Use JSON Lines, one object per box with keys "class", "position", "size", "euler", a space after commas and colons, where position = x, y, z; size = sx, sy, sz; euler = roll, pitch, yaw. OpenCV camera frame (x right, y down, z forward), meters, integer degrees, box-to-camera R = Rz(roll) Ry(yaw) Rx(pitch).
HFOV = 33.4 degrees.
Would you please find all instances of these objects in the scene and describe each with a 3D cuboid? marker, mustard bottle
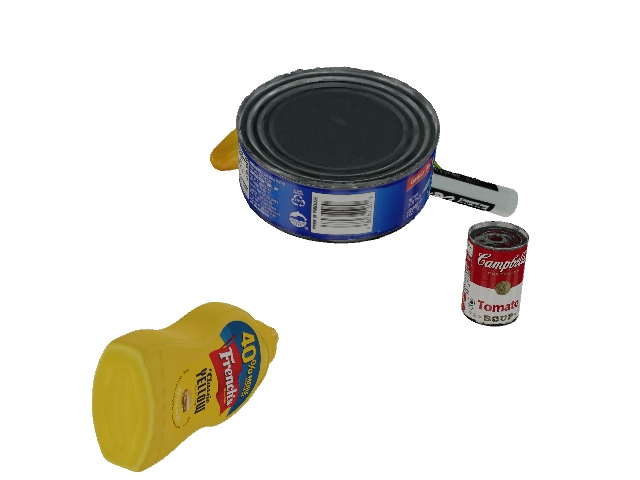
{"class": "marker", "position": [0.069, -0.038, 0.673], "size": [0.121, 0.020, 0.020], "euler": [15, -5, -21]}
{"class": "mustard bottle", "position": [-0.091, 0.099, 0.818], "size": [0.058, 0.096, 0.191], "euler": [11, 17, 28]}

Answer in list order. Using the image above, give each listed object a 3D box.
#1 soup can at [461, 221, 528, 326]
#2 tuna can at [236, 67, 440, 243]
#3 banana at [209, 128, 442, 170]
{"class": "soup can", "position": [0.198, 0.038, 1.216], "size": [0.068, 0.102, 0.068], "euler": [1, 27, -1]}
{"class": "tuna can", "position": [0.007, -0.038, 0.457], "size": [0.086, 0.034, 0.086], "euler": [1, 41, -1]}
{"class": "banana", "position": [0.008, -0.084, 0.871], "size": [0.197, 0.069, 0.037], "euler": [2, -41, -11]}
